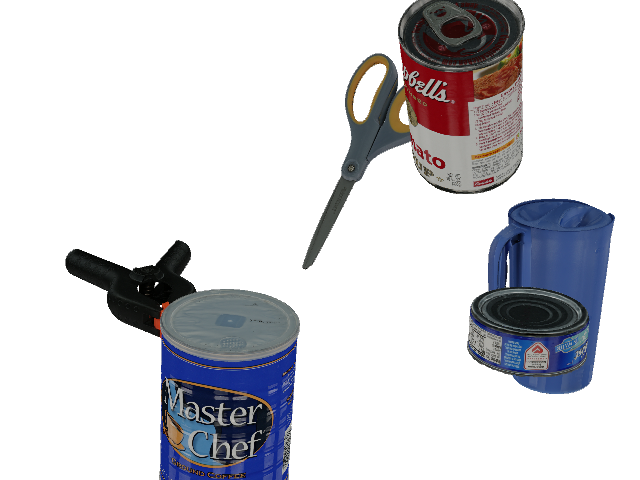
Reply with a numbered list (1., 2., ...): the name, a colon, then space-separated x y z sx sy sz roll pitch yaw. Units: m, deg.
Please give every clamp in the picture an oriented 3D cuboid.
1. clamp: -0.152 0.039 0.978 0.120 0.039 0.172 -15 30 -27

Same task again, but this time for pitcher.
1. pitcher: 0.299 0.075 1.398 0.149 0.243 0.144 5 20 15

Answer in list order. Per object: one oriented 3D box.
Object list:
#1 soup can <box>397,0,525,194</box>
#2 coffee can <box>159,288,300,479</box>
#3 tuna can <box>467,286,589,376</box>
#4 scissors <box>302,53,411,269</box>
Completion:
1. soup can: 0.082 -0.084 0.610 0.068 0.068 0.102 0 -39 11
2. coffee can: -0.071 0.121 0.810 0.103 0.140 0.103 3 23 -2
3. tuna can: 0.150 0.064 0.769 0.086 0.034 0.086 0 21 0
4. scissors: 0.048 -0.066 0.929 0.096 0.202 0.016 8 -11 20
